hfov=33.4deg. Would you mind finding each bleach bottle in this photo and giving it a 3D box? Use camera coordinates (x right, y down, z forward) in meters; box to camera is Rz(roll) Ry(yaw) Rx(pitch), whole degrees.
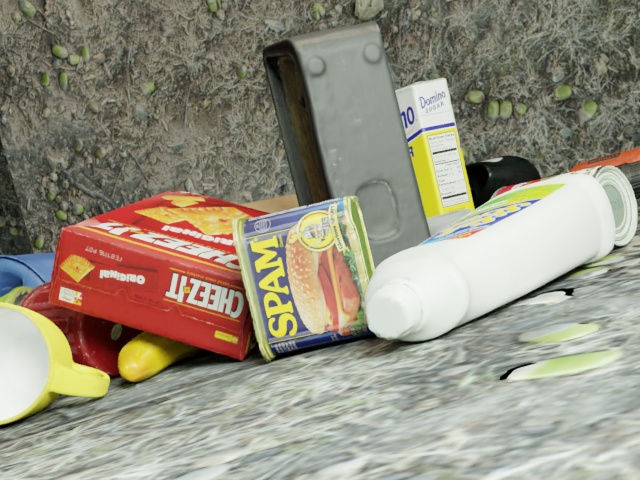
[{"bbox_3d":[0.109,0.015,0.707,0.103,0.068,0.250,-14,5,34],"label":"bleach bottle"}]

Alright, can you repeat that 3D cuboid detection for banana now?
[{"bbox_3d":[-0.107,0.080,0.884,0.070,0.037,0.197,-16,2,39],"label":"banana"}]

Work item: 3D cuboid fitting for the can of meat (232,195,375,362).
[{"bbox_3d":[-0.006,0.025,0.737,0.084,0.102,0.057,-13,1,9],"label":"can of meat"}]

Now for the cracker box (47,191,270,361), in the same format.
[{"bbox_3d":[-0.099,0.019,0.891,0.164,0.072,0.213,14,13,12],"label":"cracker box"}]

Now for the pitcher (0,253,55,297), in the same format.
[{"bbox_3d":[-0.292,0.074,1.209,0.145,0.149,0.242,-56,-16,16],"label":"pitcher"}]

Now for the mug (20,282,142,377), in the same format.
[{"bbox_3d":[-0.211,0.077,0.918,0.082,0.093,0.117,-7,-15,38],"label":"mug"}]

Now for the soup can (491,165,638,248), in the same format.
[{"bbox_3d":[0.197,-0.019,0.871,0.068,0.068,0.102,-17,4,-44],"label":"soup can"}]

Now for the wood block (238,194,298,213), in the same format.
[{"bbox_3d":[-0.007,0.002,1.098,0.205,0.090,0.091,-12,15,-20],"label":"wood block"}]

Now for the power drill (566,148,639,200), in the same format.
[{"bbox_3d":[0.332,-0.066,1.258,0.185,0.057,0.187,-14,2,35],"label":"power drill"}]

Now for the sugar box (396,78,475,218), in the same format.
[{"bbox_3d":[0.094,-0.052,0.980,0.048,0.176,0.093,-17,3,-29],"label":"sugar box"}]
